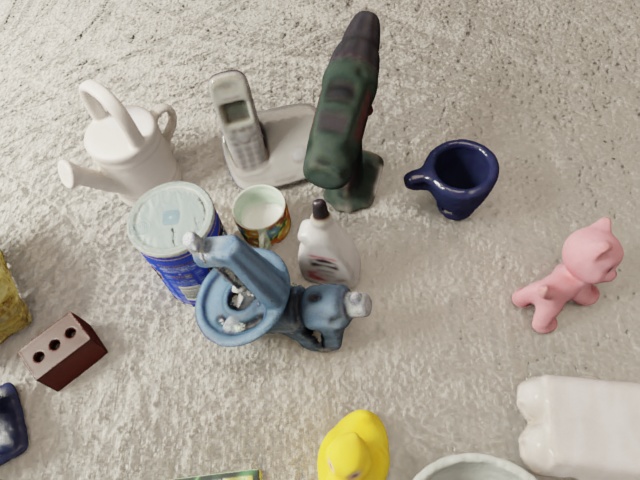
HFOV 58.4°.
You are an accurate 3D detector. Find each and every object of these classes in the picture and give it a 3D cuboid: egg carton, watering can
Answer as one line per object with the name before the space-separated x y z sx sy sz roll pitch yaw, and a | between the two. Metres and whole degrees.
egg carton | 0.280 0.195 0.590 0.150 0.069 0.107 3 60 9
watering can | -0.270 -0.130 0.778 0.100 0.194 0.173 15 62 16

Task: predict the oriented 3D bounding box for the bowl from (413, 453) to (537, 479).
bowl | 0.150 0.295 0.543 0.167 0.075 0.167 -3 59 5

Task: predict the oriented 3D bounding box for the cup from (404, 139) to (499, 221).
cup | 0.167 -0.066 0.745 0.117 0.095 0.091 -9 59 2

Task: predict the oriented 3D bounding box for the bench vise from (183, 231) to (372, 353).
bench vise | -0.054 0.045 0.632 0.207 0.220 0.121 -13 59 -1

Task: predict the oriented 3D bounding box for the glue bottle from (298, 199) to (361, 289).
glue bottle | 0.006 0.002 0.678 0.078 0.173 0.037 7 60 11

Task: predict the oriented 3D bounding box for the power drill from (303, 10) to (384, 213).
power drill | 0.038 -0.143 0.740 0.075 0.209 0.230 10 61 13

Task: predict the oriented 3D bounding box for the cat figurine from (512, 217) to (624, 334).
cat figurine | 0.292 0.035 0.656 0.128 0.118 0.067 -32 61 -12

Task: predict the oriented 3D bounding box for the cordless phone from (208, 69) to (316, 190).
cordless phone | -0.068 -0.157 0.775 0.147 0.185 0.094 -17 59 -3

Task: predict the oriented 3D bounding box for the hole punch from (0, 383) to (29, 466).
hole punch | -0.404 0.214 0.650 0.101 0.091 0.108 -28 60 -10

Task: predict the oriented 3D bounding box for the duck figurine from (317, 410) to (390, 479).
duck figurine | 0.033 0.223 0.594 0.077 0.086 0.105 17 63 16
